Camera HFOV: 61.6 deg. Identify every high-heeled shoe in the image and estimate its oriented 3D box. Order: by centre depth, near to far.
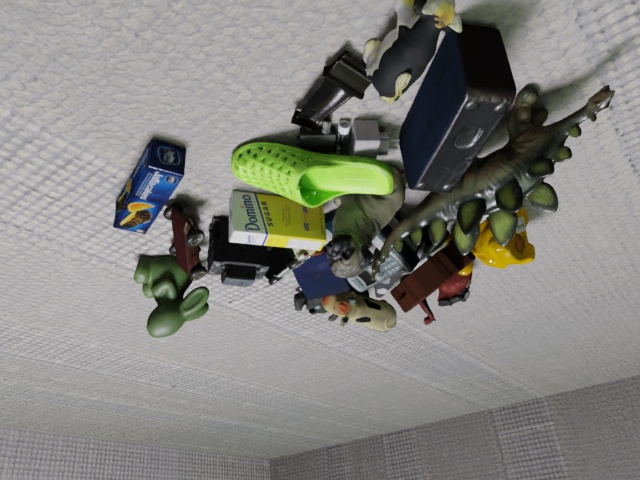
[{"bbox_3d":[0.194,0.048,1.185,0.145,0.086,0.248,1,140,0],"label":"high-heeled shoe"}]

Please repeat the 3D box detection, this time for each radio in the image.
[{"bbox_3d":[0.188,-0.176,0.773,0.073,0.131,0.229,2,148,-11],"label":"radio"}]

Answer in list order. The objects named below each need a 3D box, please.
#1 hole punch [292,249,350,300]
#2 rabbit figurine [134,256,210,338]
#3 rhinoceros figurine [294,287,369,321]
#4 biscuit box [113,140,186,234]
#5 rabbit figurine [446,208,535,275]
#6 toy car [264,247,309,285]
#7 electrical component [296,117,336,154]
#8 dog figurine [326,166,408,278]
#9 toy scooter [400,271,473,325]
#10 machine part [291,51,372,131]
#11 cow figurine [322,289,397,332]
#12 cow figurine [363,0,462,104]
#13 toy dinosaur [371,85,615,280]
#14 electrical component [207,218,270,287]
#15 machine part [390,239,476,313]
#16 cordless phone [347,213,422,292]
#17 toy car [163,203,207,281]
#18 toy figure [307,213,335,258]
[{"bbox_3d":[0.002,0.067,1.194,0.142,0.092,0.115,-14,144,21],"label":"hole punch"},{"bbox_3d":[-0.321,0.133,1.166,0.159,0.170,0.121,2,149,-11],"label":"rabbit figurine"},{"bbox_3d":[0.030,0.151,1.349,0.190,0.073,0.112,-6,150,-1],"label":"rhinoceros figurine"},{"bbox_3d":[-0.293,-0.086,0.915,0.063,0.059,0.202,15,143,-30],"label":"biscuit box"},{"bbox_3d":[0.331,0.013,1.110,0.162,0.121,0.173,-29,-162,-35],"label":"rabbit figurine"},{"bbox_3d":[-0.079,0.035,1.112,0.056,0.073,0.201,-28,174,-32],"label":"toy car"},{"bbox_3d":[-0.007,-0.162,0.871,0.063,0.021,0.094,-1,149,-5],"label":"electrical component"},{"bbox_3d":[0.092,-0.029,0.946,0.172,0.190,0.121,-20,146,20],"label":"dog figurine"},{"bbox_3d":[0.287,0.131,1.299,0.184,0.135,0.075,-19,145,19],"label":"toy scooter"},{"bbox_3d":[0.015,-0.210,0.781,0.084,0.039,0.139,16,142,-41],"label":"machine part"},{"bbox_3d":[0.092,0.164,1.254,0.195,0.085,0.127,20,-179,-21],"label":"cow figurine"},{"bbox_3d":[0.120,-0.253,0.670,0.068,0.098,0.167,17,143,-22],"label":"cow figurine"},{"bbox_3d":[0.253,-0.086,0.872,0.105,0.199,0.471,25,136,-35],"label":"toy dinosaur"},{"bbox_3d":[-0.160,0.027,1.052,0.115,0.134,0.058,4,148,-20],"label":"electrical component"},{"bbox_3d":[0.209,0.064,1.000,0.179,0.056,0.179,-38,170,-8],"label":"machine part"},{"bbox_3d":[0.102,0.025,1.096,0.146,0.089,0.184,45,131,-9],"label":"cordless phone"},{"bbox_3d":[-0.258,0.004,1.047,0.053,0.089,0.202,-30,157,-26],"label":"toy car"},{"bbox_3d":[-0.003,-0.005,1.100,0.154,0.064,0.058,-32,164,31],"label":"toy figure"}]
